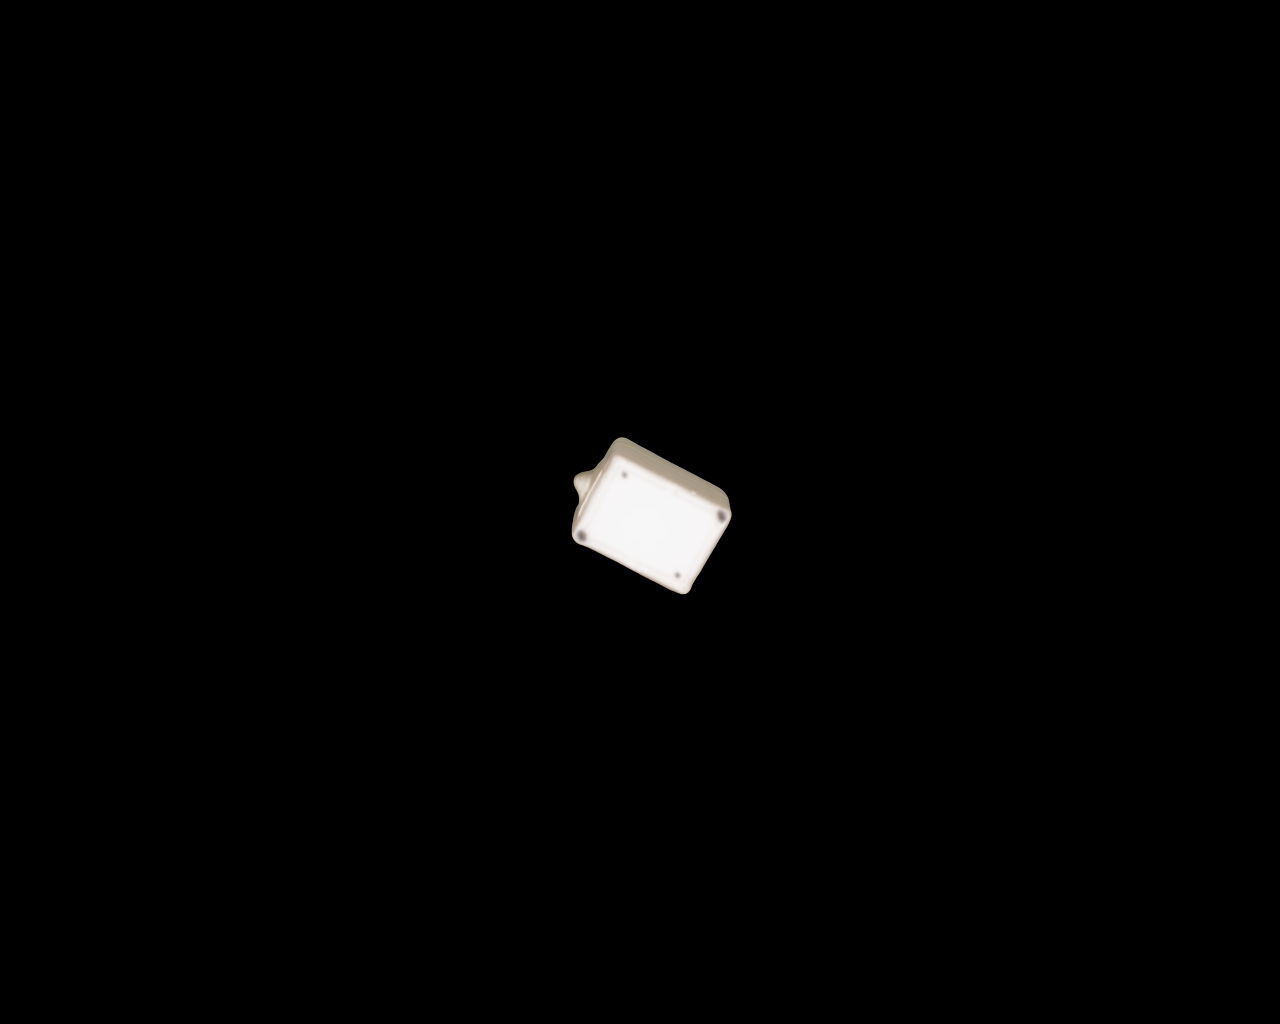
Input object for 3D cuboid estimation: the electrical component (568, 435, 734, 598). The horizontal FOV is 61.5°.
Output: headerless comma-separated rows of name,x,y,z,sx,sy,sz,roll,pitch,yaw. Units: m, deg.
electrical component,0.001,-0.003,0.650,0.096,0.061,0.061,27,14,-7
